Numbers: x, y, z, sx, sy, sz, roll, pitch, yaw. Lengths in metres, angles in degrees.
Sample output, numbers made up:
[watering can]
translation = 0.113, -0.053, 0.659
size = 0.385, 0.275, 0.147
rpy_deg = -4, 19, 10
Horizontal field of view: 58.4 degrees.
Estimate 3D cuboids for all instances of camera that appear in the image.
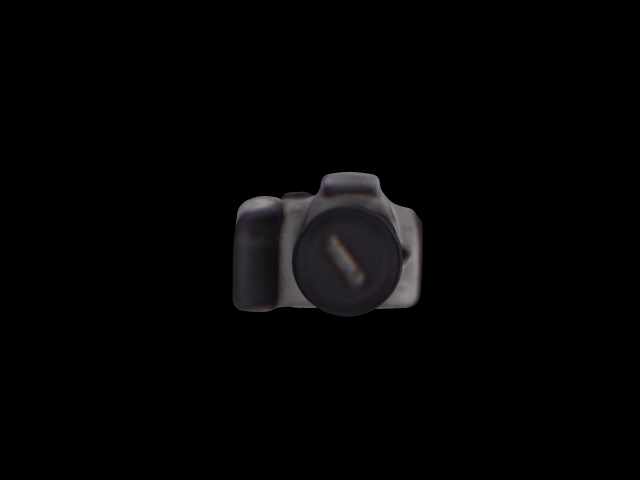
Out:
[camera]
translation = 0.004, 0.001, 0.400
size = 0.143, 0.101, 0.137
rpy_deg = 0, 2, 4
